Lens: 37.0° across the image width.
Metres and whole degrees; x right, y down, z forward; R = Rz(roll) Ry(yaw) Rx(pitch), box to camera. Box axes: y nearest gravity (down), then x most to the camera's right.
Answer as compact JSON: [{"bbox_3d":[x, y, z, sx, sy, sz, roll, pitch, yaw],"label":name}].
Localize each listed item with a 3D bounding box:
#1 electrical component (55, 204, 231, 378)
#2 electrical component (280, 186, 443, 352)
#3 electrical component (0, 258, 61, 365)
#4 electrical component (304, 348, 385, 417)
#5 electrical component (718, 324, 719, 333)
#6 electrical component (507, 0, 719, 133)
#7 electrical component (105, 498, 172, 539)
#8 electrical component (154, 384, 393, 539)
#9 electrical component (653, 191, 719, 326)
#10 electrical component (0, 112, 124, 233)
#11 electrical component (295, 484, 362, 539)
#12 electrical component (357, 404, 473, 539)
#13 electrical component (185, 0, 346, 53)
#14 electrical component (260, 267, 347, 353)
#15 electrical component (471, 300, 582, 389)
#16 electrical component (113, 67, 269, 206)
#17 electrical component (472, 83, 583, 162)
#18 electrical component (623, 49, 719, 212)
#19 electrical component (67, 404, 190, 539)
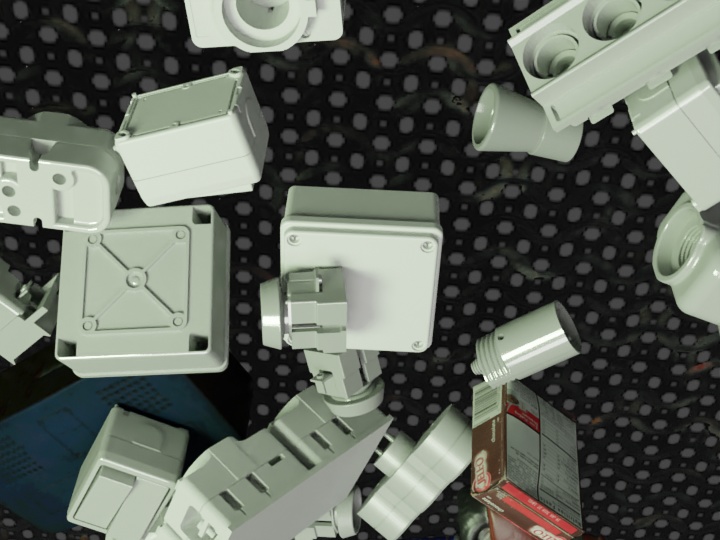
[{"bbox_3d":[-0.148,0.015,0.742,0.109,0.108,0.056,-3,162,5],"label":"electrical component"},{"bbox_3d":[0.000,0.000,0.761,0.109,0.056,0.108,3,128,0],"label":"electrical component"},{"bbox_3d":[-0.264,0.029,0.805,0.081,0.042,0.064,-35,117,25],"label":"electrical component"},{"bbox_3d":[-0.009,0.077,0.814,0.048,0.066,0.055,5,118,43],"label":"electrical component"},{"bbox_3d":[0.299,0.037,0.765,0.079,0.077,0.043,-10,127,9],"label":"electrical component"},{"bbox_3d":[0.159,-0.140,0.636,0.121,0.078,0.063,-31,150,24],"label":"electrical component"},{"bbox_3d":[-0.177,0.257,0.952,0.089,0.061,0.150,-1,131,-23],"label":"electrical component"},{"bbox_3d":[-0.069,0.164,0.820,0.060,0.186,0.105,41,128,19],"label":"electrical component"},{"bbox_3d":[0.237,-0.009,0.719,0.059,0.095,0.053,19,127,-12],"label":"electrical component"},{"bbox_3d":[-0.208,-0.067,0.716,0.095,0.059,0.053,7,128,-3],"label":"electrical component"},{"bbox_3d":[-0.029,0.207,0.934,0.055,0.048,0.066,-1,128,12],"label":"electrical component"},{"bbox_3d":[0.036,0.158,0.889,0.074,0.052,0.138,39,123,4],"label":"electrical component"},{"bbox_3d":[-0.056,-0.164,0.635,0.089,0.055,0.050,-2,128,4],"label":"electrical component"},{"bbox_3d":[-0.038,0.028,0.719,0.055,0.048,0.066,-3,128,-5],"label":"electrical component"},{"bbox_3d":[0.121,0.059,0.811,0.081,0.043,0.043,-27,122,22],"label":"electrical component"},{"bbox_3d":[-0.112,-0.082,0.698,0.096,0.061,0.061,-12,127,11],"label":"electrical component"},{"bbox_3d":[0.110,-0.092,0.695,0.065,0.044,0.044,11,128,-12],"label":"electrical component"},{"bbox_3d":[0.218,-0.089,0.679,0.061,0.061,0.096,-34,119,26],"label":"electrical component"},{"bbox_3d":[-0.175,0.159,0.799,0.062,0.061,0.096,23,125,-15],"label":"electrical component"}]
